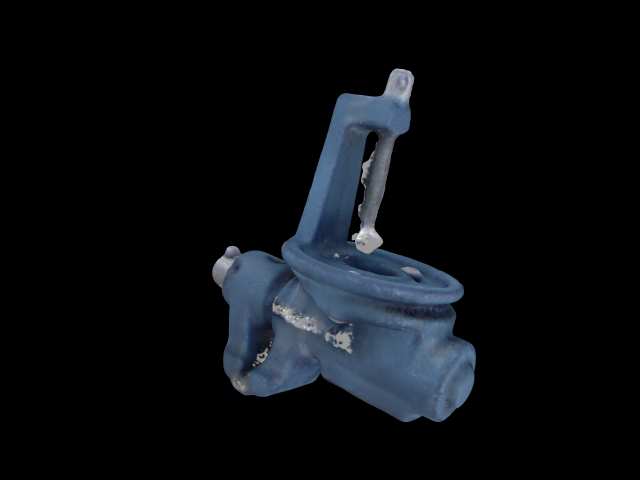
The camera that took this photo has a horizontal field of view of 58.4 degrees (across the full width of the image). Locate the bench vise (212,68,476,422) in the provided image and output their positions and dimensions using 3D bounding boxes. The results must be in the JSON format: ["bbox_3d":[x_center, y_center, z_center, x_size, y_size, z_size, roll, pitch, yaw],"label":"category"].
[{"bbox_3d":[-0.001,0.001,0.389,0.207,0.220,0.122,0,0,19],"label":"bench vise"}]
